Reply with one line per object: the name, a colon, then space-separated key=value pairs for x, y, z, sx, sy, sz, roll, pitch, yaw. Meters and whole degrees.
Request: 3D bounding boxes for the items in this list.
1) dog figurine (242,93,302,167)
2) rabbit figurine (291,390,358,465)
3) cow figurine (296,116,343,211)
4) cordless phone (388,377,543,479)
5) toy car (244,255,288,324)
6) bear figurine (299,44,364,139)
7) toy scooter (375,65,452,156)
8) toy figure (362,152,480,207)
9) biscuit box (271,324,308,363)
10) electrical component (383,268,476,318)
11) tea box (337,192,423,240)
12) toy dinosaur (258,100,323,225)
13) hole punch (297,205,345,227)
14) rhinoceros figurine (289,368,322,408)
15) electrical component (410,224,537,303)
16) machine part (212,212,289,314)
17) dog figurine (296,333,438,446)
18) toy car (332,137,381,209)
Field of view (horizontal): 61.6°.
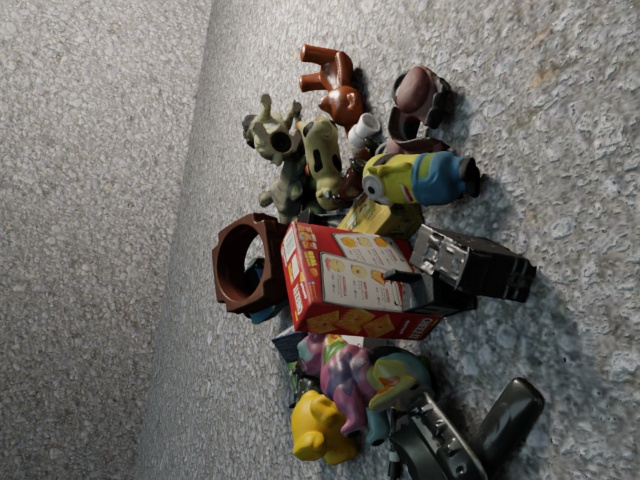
dog figurine: x=-0.126 y=-0.231 z=1.262 sx=0.190 sy=0.121 sz=0.172 roll=-28 pitch=47 yaw=61
rabbit figurine: x=0.041 y=0.283 z=0.919 sx=0.173 sy=0.122 sz=0.162 roll=-43 pitch=32 yaw=31
cow figurine: x=0.015 y=-0.155 z=1.110 sx=0.127 sy=0.085 sz=0.194 roll=-141 pitch=40 yaw=-68
cordless phone: x=0.183 y=0.227 z=0.673 sx=0.184 sy=0.088 sz=0.147 roll=-60 pitch=29 yaw=14
toy car: x=-0.128 y=0.123 z=1.303 sx=0.109 sy=0.103 sz=0.162 roll=-38 pitch=56 yaw=32
bear figurine: x=0.023 y=-0.315 z=1.147 sx=0.120 sy=0.132 sz=0.196 roll=96 pitch=173 yaw=-56
toy scooter: x=0.162 y=-0.187 z=0.858 sx=0.135 sy=0.075 sz=0.183 roll=27 pitch=102 yaw=55
toy figure: x=0.148 y=-0.092 z=0.803 sx=0.180 sy=0.089 sz=0.082 roll=-2 pitch=115 yaw=35
biscuit box: x=-0.031 y=0.194 z=1.042 sx=0.063 sy=0.059 sz=0.202 roll=55 pitch=155 yaw=0
electrical component: x=0.146 y=0.072 z=0.739 sx=0.075 sy=0.119 sz=0.048 roll=-32 pitch=52 yaw=54
tea box: x=0.097 y=-0.024 z=0.937 sx=0.169 sy=0.068 sz=0.098 roll=-50 pitch=38 yaw=44
toy dinosaur: x=-0.061 y=-0.110 z=1.266 sx=0.199 sy=0.105 sz=0.471 roll=-11 pitch=75 yaw=60
hole punch: x=-0.002 y=-0.003 z=1.119 sx=0.116 sy=0.092 sz=0.142 roll=173 pitch=100 yaw=-71
rhinoceros figurine: x=-0.015 y=0.326 z=1.044 sx=0.112 sy=0.073 sz=0.190 roll=122 pitch=147 yaw=-58
electrical component: x=0.185 y=0.025 z=0.682 sx=0.134 sy=0.115 sz=0.058 roll=38 pitch=113 yaw=60
machine part: x=-0.149 y=0.054 z=1.206 sx=0.201 sy=0.087 sz=0.201 roll=-26 pitch=66 yaw=37
dog figurine: x=0.055 y=0.185 z=0.823 sx=0.191 sy=0.108 sz=0.219 roll=-44 pitch=48 yaw=15
toy car: x=0.075 y=-0.125 z=0.986 sx=0.089 sy=0.053 sz=0.202 roll=-64 pitch=-2 yaw=29
